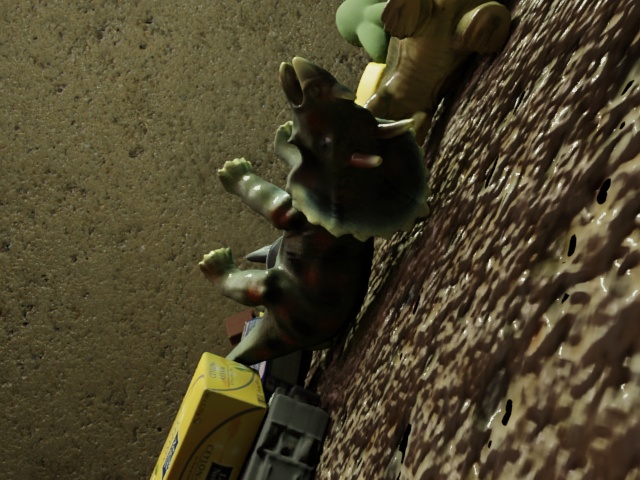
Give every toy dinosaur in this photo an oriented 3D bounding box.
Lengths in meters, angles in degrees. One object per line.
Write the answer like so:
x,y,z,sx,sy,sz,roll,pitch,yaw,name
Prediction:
-0.012,0.022,0.531,0.131,0.192,0.404,-22,-47,-44,toy dinosaur
0.126,-0.226,0.535,0.471,0.105,0.198,-58,4,40,toy dinosaur

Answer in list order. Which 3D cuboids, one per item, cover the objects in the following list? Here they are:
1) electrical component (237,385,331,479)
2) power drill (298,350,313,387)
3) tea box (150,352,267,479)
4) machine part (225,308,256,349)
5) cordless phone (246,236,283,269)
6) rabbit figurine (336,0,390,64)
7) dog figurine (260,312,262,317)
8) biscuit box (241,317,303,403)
-0.040,0.211,0.518,0.114,0.058,0.134,120,173,-52,electrical component
-0.070,0.235,0.801,0.232,0.086,0.207,-65,9,-1,power drill
-0.119,0.214,0.546,0.169,0.068,0.098,-66,14,2,tea box
-0.117,0.214,0.985,0.056,0.179,0.179,-23,-4,-7,machine part
-0.056,0.017,1.042,0.146,0.088,0.184,-27,12,-28,cordless phone
0.097,-0.277,0.748,0.159,0.170,0.121,-71,4,-68,rabbit figurine
-0.065,0.145,1.047,0.219,0.108,0.191,-88,11,-64,dog figurine
-0.071,0.196,0.650,0.063,0.059,0.203,-19,49,40,biscuit box
